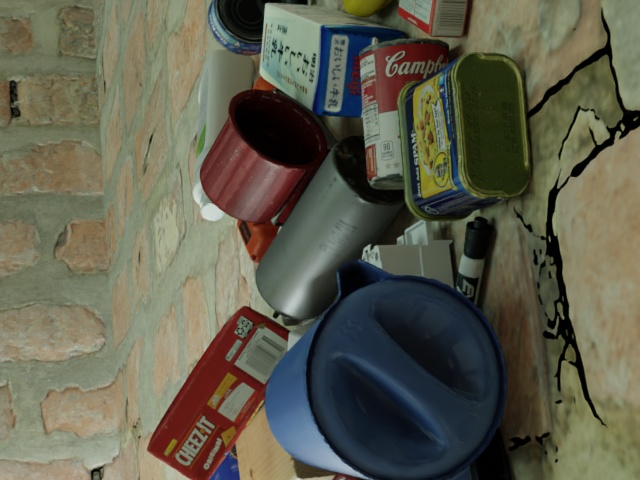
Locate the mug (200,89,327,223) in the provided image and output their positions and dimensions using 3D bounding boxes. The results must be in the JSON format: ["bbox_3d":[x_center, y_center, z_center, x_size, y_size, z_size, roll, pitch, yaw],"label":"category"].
[{"bbox_3d":[-0.050,-0.076,0.929,0.082,0.093,0.117,-54,13,39],"label":"mug"}]

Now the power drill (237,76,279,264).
[{"bbox_3d":[-0.043,-0.070,1.159,0.184,0.057,0.188,-114,31,-58],"label":"power drill"}]

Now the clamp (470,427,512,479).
[{"bbox_3d":[0.131,0.228,0.668,0.165,0.036,0.210,179,92,-75],"label":"clamp"}]

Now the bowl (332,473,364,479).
[{"bbox_3d":[0.052,0.271,0.888,0.162,0.055,0.162,179,90,-72],"label":"bowl"}]

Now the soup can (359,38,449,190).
[{"bbox_3d":[0.066,-0.092,0.797,0.069,0.068,0.102,163,104,-72],"label":"soup can"}]

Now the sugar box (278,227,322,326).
[{"bbox_3d":[-0.007,0.001,1.067,0.176,0.048,0.093,109,153,-51],"label":"sugar box"}]

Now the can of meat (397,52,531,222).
[{"bbox_3d":[0.097,-0.069,0.721,0.084,0.057,0.102,158,109,-69],"label":"can of meat"}]

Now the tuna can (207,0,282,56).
[{"bbox_3d":[-0.083,-0.256,1.218,0.034,0.086,0.086,143,124,-66],"label":"tuna can"}]

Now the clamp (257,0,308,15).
[{"bbox_3d":[-0.033,-0.225,1.141,0.120,0.039,0.171,138,128,-68],"label":"clamp"}]

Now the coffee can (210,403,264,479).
[{"bbox_3d":[-0.090,0.265,1.254,0.140,0.102,0.103,-109,25,-44],"label":"coffee can"}]

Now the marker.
[{"bbox_3d":[0.105,0.039,0.765,0.020,0.020,0.121,-123,36,-59],"label":"marker"}]

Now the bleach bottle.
[{"bbox_3d":[-0.120,-0.116,1.281,0.103,0.068,0.251,109,168,-45],"label":"bleach bottle"}]

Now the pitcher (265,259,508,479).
[{"bbox_3d":[0.035,0.121,0.773,0.243,0.145,0.149,133,157,-73],"label":"pitcher"}]

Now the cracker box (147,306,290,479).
[{"bbox_3d":[-0.094,0.149,1.078,0.164,0.072,0.214,-57,0,-5],"label":"cracker box"}]

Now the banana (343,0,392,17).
[{"bbox_3d":[0.052,-0.233,0.879,0.198,0.037,0.069,141,125,-68],"label":"banana"}]

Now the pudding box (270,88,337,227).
[{"bbox_3d":[-0.029,-0.076,1.000,0.090,0.039,0.114,-59,40,24],"label":"pudding box"}]

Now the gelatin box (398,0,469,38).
[{"bbox_3d":[0.087,-0.201,0.786,0.073,0.030,0.089,-124,37,-62],"label":"gelatin box"}]

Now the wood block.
[{"bbox_3d":[-0.014,0.205,1.036,0.206,0.090,0.091,124,139,-61],"label":"wood block"}]
